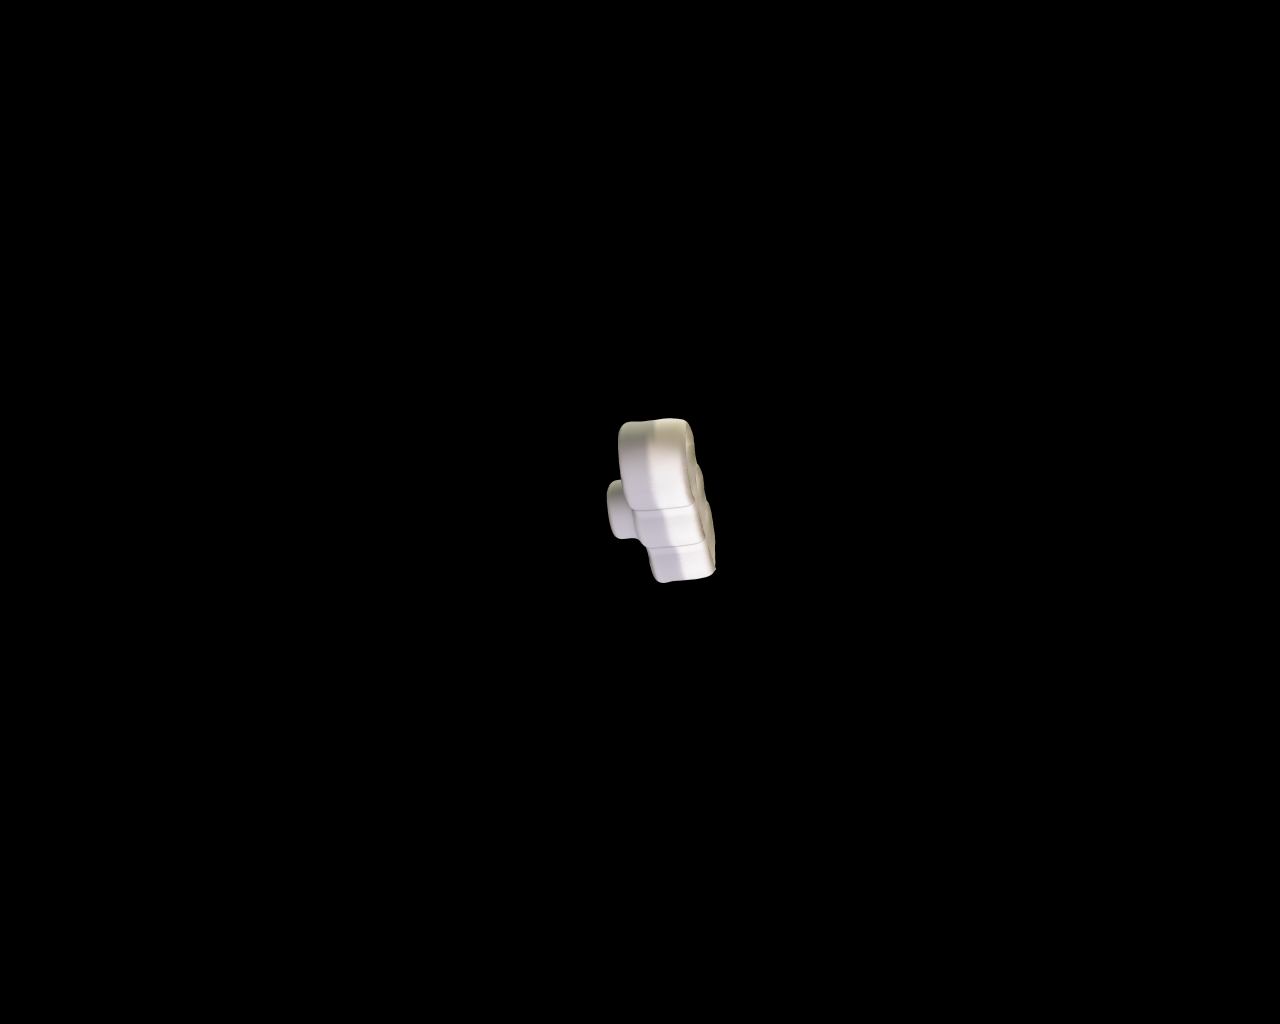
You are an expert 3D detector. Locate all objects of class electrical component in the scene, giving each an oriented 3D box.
[{"bbox_3d":[0.001,-0.003,0.650,0.074,0.052,0.138,-6,-32,9],"label":"electrical component"}]
